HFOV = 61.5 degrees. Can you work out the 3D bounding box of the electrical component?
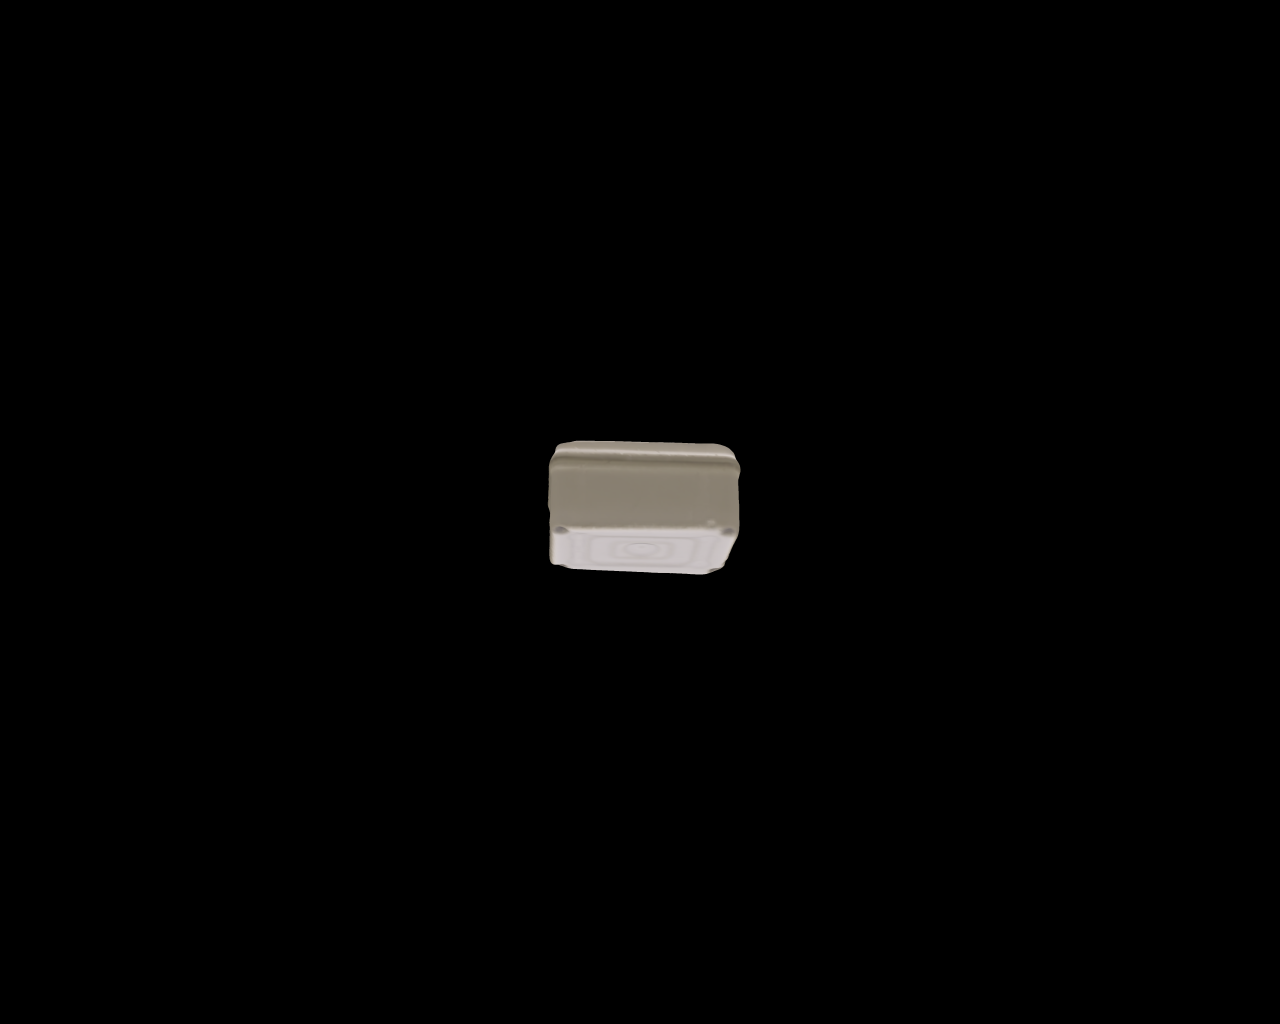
[{"bbox_3d":[0.001,-0.003,0.650,0.113,0.057,0.078,2,-23,-5],"label":"electrical component"}]
